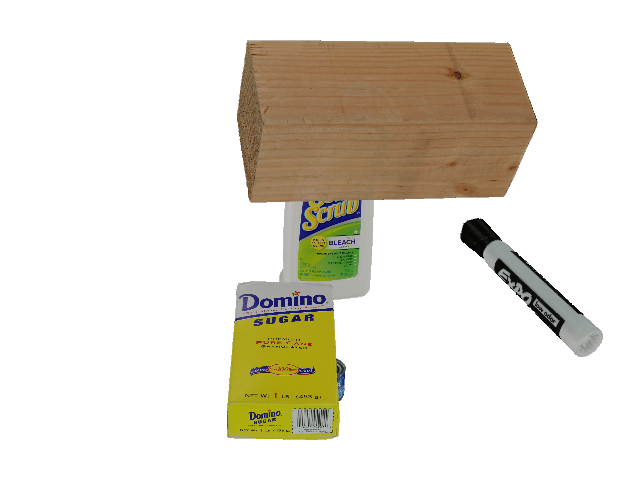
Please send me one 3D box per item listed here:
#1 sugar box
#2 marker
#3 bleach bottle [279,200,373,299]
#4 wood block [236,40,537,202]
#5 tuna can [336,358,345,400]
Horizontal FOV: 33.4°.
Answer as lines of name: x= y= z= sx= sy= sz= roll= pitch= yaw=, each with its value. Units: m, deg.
sugar box: x=-0.032 y=0.101 z=0.942 sx=0.093 sy=0.048 sz=0.176 roll=1 pitch=34 yaw=-3
marker: x=0.119 y=0.023 z=0.621 sx=0.020 sy=0.020 sz=0.121 roll=0 pitch=33 yaw=-32
bleach bottle: x=0.004 y=-0.062 z=1.111 sx=0.102 sy=0.251 sz=0.068 roll=-2 pitch=24 yaw=-2
wood block: x=0.046 y=-0.092 z=0.817 sx=0.206 sy=0.091 sz=0.090 roll=-2 pitch=-36 yaw=-12
tuna can: x=-0.016 y=0.152 z=1.161 sx=0.086 sy=0.034 sz=0.086 roll=2 pitch=14 yaw=-1
